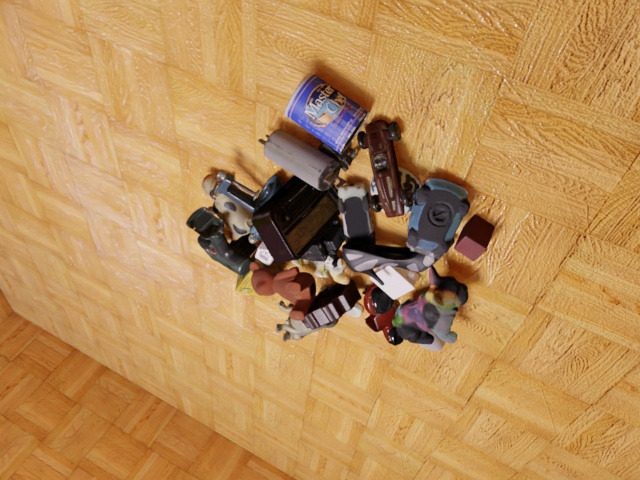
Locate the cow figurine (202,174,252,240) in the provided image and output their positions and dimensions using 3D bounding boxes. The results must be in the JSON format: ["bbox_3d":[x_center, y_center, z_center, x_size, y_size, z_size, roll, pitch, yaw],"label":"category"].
[{"bbox_3d":[-0.250,-0.097,1.468,0.194,0.085,0.127,52,145,-15],"label":"cow figurine"}]

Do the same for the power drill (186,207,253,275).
[{"bbox_3d":[-0.299,0.001,1.507,0.232,0.086,0.207,32,154,28],"label":"power drill"}]

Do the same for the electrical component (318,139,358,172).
[{"bbox_3d":[0.038,-0.201,1.178,0.102,0.045,0.078,44,170,-5],"label":"electrical component"}]

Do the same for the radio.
[{"bbox_3d":[-0.046,-0.064,1.233,0.073,0.229,0.131,-12,117,43],"label":"radio"}]

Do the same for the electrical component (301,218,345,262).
[{"bbox_3d":[-0.003,-0.004,1.351,0.134,0.115,0.058,1,134,36],"label":"electrical component"}]

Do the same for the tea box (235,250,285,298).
[{"bbox_3d":[-0.181,0.105,1.610,0.098,0.068,0.169,17,145,-17],"label":"tea box"}]

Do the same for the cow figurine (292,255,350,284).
[{"bbox_3d":[0.014,0.052,1.429,0.167,0.098,0.068,24,-179,12],"label":"cow figurine"}]

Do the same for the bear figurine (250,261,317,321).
[{"bbox_3d":[-0.114,0.127,1.434,0.196,0.132,0.120,6,115,19],"label":"bear figurine"}]

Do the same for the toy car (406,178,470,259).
[{"bbox_3d":[0.242,-0.045,1.128,0.109,0.103,0.161,18,95,5],"label":"toy car"}]

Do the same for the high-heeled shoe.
[{"bbox_3d":[0.174,0.016,1.244,0.249,0.086,0.145,-34,106,28],"label":"high-heeled shoe"}]

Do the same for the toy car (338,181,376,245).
[{"bbox_3d":[0.088,-0.049,1.274,0.074,0.056,0.201,-7,131,8],"label":"toy car"}]

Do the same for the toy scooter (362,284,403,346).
[{"bbox_3d":[0.159,0.196,1.466,0.135,0.075,0.183,19,133,66],"label":"toy scooter"}]

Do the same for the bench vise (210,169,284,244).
[{"bbox_3d":[-0.164,-0.094,1.360,0.240,0.129,0.223,30,137,-20],"label":"bench vise"}]

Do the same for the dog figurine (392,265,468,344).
[{"bbox_3d":[0.257,0.153,1.278,0.192,0.108,0.219,-4,142,16],"label":"dog figurine"}]

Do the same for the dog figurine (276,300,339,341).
[{"bbox_3d":[-0.021,0.255,1.660,0.191,0.121,0.172,-1,165,16],"label":"dog figurine"}]

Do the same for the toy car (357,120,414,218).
[{"bbox_3d":[0.133,-0.144,1.100,0.089,0.053,0.202,-7,97,31],"label":"toy car"}]

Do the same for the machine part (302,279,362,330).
[{"bbox_3d":[0.027,0.176,1.458,0.179,0.179,0.056,-22,101,47],"label":"machine part"}]

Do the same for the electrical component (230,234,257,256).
[{"bbox_3d":[-0.230,0.021,1.604,0.075,0.048,0.119,41,143,-6],"label":"electrical component"}]

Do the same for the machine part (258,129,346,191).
[{"bbox_3d":[-0.041,-0.180,1.198,0.243,0.079,0.079,32,144,26],"label":"machine part"}]

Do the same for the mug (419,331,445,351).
[{"bbox_3d":[0.278,0.251,1.432,0.110,0.081,0.107,-20,125,44],"label":"mug"}]
